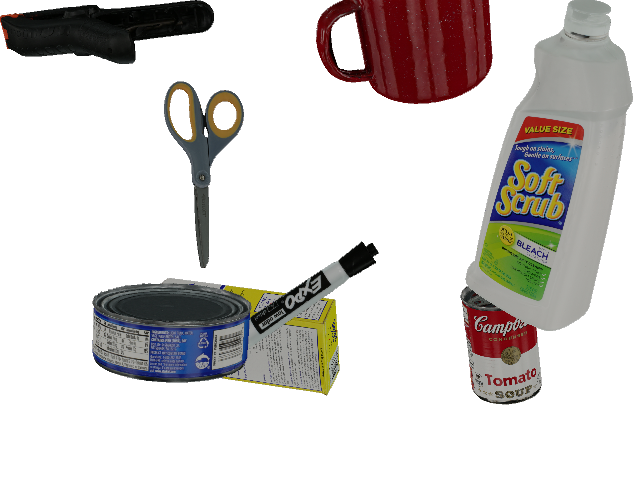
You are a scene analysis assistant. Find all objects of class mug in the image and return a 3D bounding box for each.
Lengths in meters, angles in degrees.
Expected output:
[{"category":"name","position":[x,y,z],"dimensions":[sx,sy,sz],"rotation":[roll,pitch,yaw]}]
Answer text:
[{"category":"mug","position":[0.053,-0.134,0.662],"dimensions":[0.117,0.081,0.093],"rotation":[-24,39,-13]}]

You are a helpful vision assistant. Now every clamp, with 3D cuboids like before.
[{"category":"clamp","position":[-0.171,-0.165,0.830],"dimensions":[0.172,0.039,0.120],"rotation":[12,23,33]}]

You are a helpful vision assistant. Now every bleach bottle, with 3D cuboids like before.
[{"category":"bleach bottle","position":[0.173,-0.058,0.798],"dimensions":[0.067,0.251,0.103],"rotation":[-25,42,-35]}]

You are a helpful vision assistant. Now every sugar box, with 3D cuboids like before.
[{"category":"sugar box","position":[-0.072,0.092,1.040],"dimensions":[0.176,0.093,0.048],"rotation":[9,36,17]}]

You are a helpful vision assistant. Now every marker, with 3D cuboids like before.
[{"category":"marker","position":[-0.009,0.039,0.786],"dimensions":[0.121,0.020,0.020],"rotation":[-34,-1,2]}]

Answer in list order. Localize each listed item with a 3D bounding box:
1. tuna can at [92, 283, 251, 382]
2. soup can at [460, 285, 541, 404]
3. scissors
[{"category":"tuna can","position":[-0.081,0.049,0.583],"dimensions":[0.086,0.034,0.086],"rotation":[4,10,-1]},{"category":"soup can","position":[0.171,0.094,1.008],"dimensions":[0.068,0.102,0.068],"rotation":[-8,20,3]},{"category":"scissors","position":[-0.113,-0.078,1.154],"dimensions":[0.096,0.202,0.016],"rotation":[-16,-4,-20]}]
